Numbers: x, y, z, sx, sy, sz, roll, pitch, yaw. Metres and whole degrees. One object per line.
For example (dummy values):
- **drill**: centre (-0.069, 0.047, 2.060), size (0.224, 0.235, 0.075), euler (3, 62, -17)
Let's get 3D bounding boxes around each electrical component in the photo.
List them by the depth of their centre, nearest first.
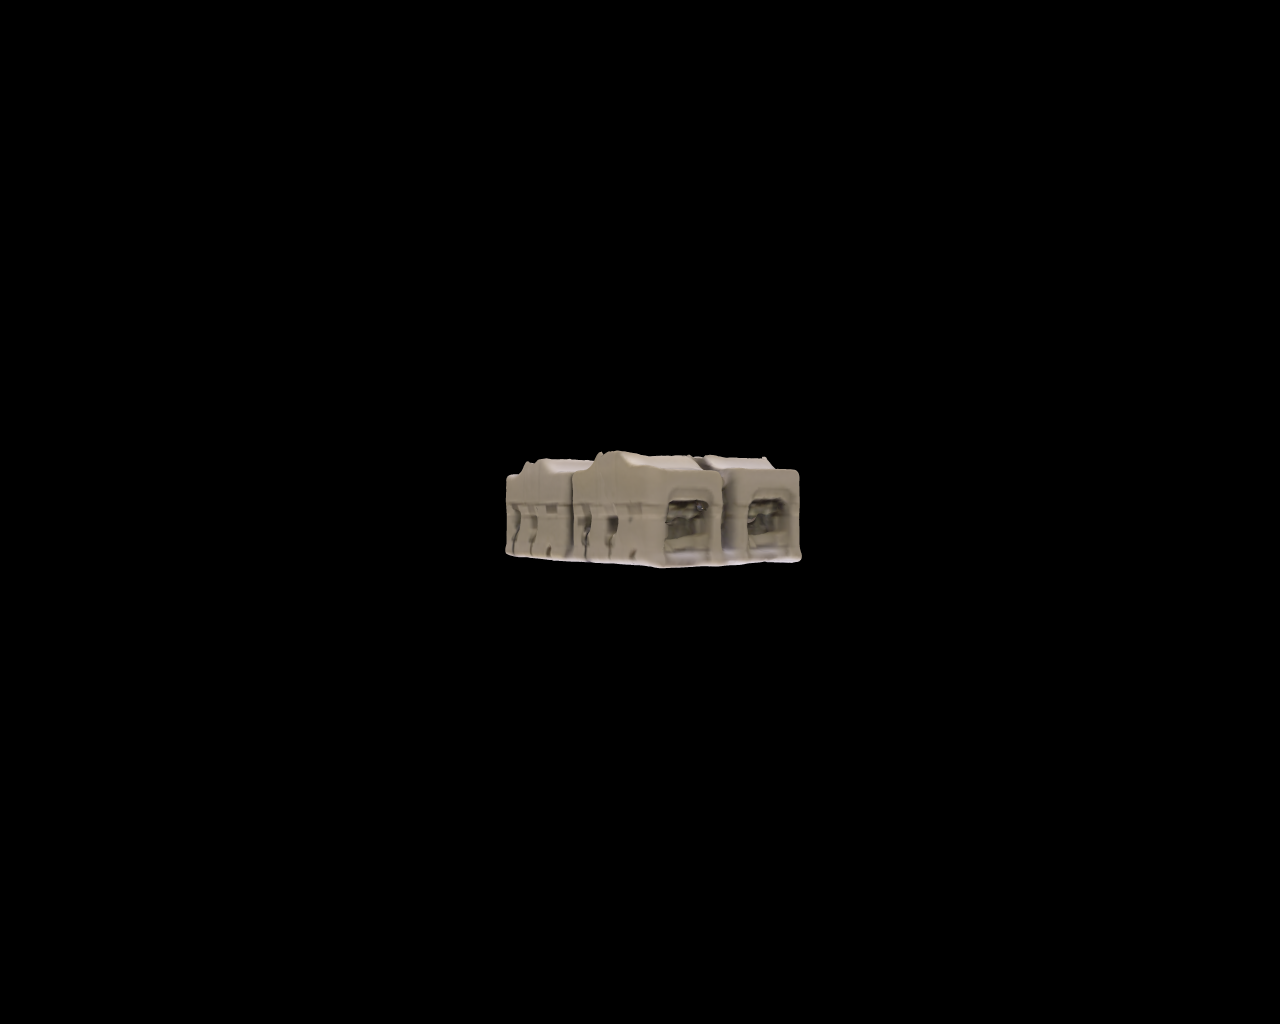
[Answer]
- **electrical component**: centre (0.001, -0.003, 0.650), size (0.105, 0.060, 0.186), euler (0, 0, -32)
